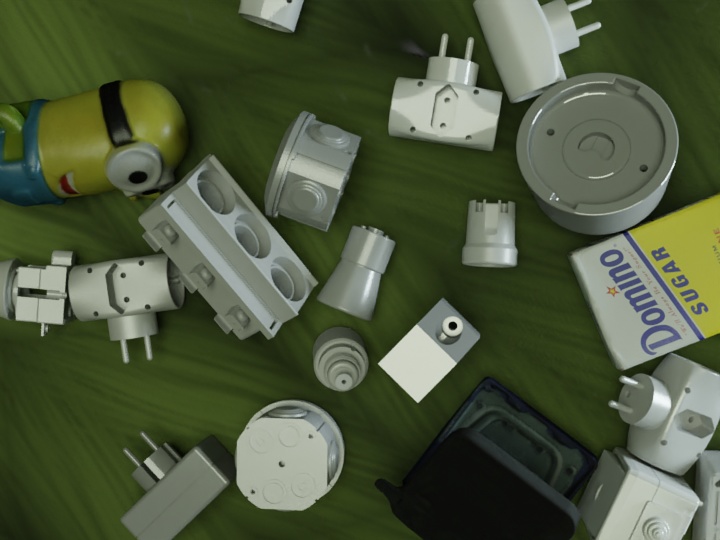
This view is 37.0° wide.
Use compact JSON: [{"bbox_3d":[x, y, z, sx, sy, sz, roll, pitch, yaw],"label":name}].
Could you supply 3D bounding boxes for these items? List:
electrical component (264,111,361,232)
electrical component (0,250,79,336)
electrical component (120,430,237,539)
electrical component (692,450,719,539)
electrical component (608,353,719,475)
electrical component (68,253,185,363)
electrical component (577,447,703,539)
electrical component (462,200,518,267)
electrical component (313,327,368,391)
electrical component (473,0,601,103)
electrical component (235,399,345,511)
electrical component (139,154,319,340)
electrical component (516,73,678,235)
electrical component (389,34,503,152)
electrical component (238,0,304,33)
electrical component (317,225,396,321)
[{"bbox_3d":[-0.035,-0.070,0.779,0.051,0.080,0.080,20,95,0],"label":"electrical component"},{"bbox_3d":[-0.250,0.016,0.825,0.055,0.048,0.066,5,93,-1],"label":"electrical component"},{"bbox_3d":[-0.147,0.156,0.817,0.083,0.047,0.075,-44,87,7],"label":"electrical component"},{"bbox_3d":[0.272,0.180,0.764,0.062,0.061,0.096,1,100,6],"label":"electrical component"},{"bbox_3d":[0.212,0.097,0.765,0.079,0.043,0.077,21,95,-23],"label":"electrical component"},{"bbox_3d":[-0.174,0.031,0.817,0.077,0.043,0.079,-8,91,7],"label":"electrical component"},{"bbox_3d":[0.193,0.168,0.752,0.061,0.096,0.061,24,95,5],"label":"electrical component"},{"bbox_3d":[0.095,-0.026,0.785,0.040,0.040,0.046,2,86,7],"label":"electrical component"},{"bbox_3d":[-0.014,0.069,0.785,0.040,0.078,0.040,-1,103,-4],"label":"electrical component"},{"bbox_3d":[0.132,-0.170,0.772,0.079,0.043,0.077,-21,90,7],"label":"electrical component"},{"bbox_3d":[-0.054,0.139,0.803,0.080,0.051,0.080,0,92,7],"label":"electrical component"},{"bbox_3d":[-0.097,-0.013,0.781,0.063,0.078,0.121,-29,108,33],"label":"electrical component"},{"bbox_3d":[0.167,-0.077,0.758,0.108,0.060,0.108,-5,69,13],"label":"electrical component"},{"bbox_3d":[0.065,-0.131,0.782,0.077,0.043,0.079,10,93,6],"label":"electrical component"},{"bbox_3d":[-0.075,-0.224,0.794,0.079,0.043,0.077,18,94,6],"label":"electrical component"},{"bbox_3d":[0.000,0.000,0.797,0.044,0.044,0.065,22,90,5],"label":"electrical component"}]
